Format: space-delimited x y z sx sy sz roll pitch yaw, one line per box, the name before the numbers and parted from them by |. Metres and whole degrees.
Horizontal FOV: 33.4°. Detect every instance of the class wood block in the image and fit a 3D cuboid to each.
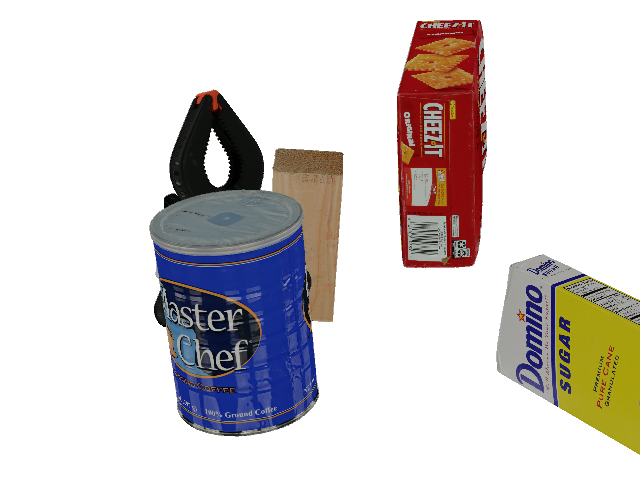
wood block | -0.021 -0.008 1.398 0.090 0.206 0.091 3 24 -1

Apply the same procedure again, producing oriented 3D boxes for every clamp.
clamp | -0.081 -0.032 0.983 0.164 0.210 0.036 -3 2 -36

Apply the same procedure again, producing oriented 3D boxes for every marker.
marker | -0.167 -0.004 1.174 0.020 0.121 0.020 8 42 -7

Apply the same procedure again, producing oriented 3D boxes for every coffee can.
coffee can | -0.057 0.048 0.735 0.103 0.140 0.103 -4 22 2

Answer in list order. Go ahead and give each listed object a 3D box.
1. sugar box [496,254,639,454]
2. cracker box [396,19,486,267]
sugar box | 0.204 0.085 0.748 0.048 0.093 0.176 -16 30 -39
cracker box | 0.116 -0.095 0.980 0.072 0.164 0.213 1 27 11
